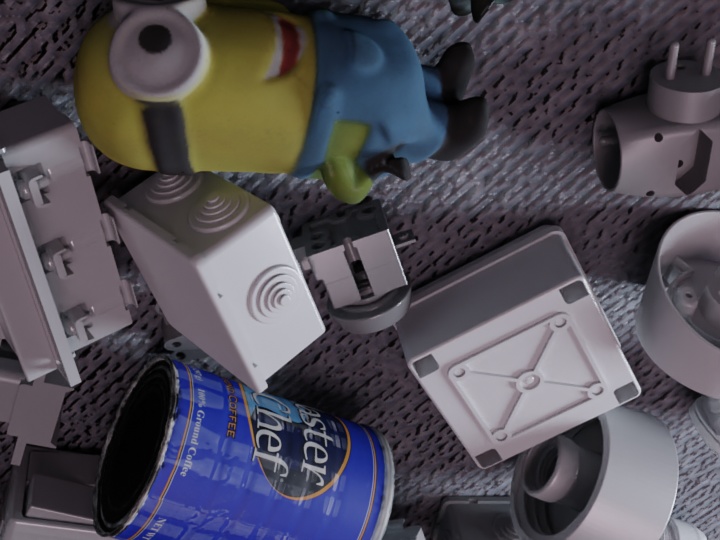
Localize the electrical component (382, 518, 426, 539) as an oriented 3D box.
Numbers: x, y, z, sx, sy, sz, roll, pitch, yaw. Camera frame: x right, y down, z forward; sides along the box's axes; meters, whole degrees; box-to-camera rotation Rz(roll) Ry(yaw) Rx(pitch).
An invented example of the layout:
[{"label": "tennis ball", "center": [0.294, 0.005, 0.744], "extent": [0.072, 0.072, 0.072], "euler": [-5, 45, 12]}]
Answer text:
[{"label": "electrical component", "center": [-0.011, 0.203, 0.686], "extent": [0.121, 0.078, 0.063], "euler": [-13, 106, 25]}]

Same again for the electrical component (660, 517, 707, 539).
[{"label": "electrical component", "center": [0.212, 0.195, 0.762], "extent": [0.062, 0.043, 0.043], "euler": [21, 120, -23]}]

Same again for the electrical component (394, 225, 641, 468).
[{"label": "electrical component", "center": [0.090, 0.046, 0.618], "extent": [0.109, 0.056, 0.108], "euler": [-28, 127, 9]}]

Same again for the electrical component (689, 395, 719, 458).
[{"label": "electrical component", "center": [0.253, 0.098, 0.676], "extent": [0.080, 0.080, 0.051], "euler": [24, 113, -26]}]

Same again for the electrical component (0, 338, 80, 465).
[{"label": "electrical component", "center": [-0.190, 0.061, 0.584], "extent": [0.064, 0.042, 0.081], "euler": [14, 121, -16]}]

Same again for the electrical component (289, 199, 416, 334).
[{"label": "electrical component", "center": [0.000, 0.000, 0.574], "extent": [0.066, 0.048, 0.055], "euler": [-19, 120, 3]}]

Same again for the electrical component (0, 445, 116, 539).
[{"label": "electrical component", "center": [-0.162, 0.147, 0.640], "extent": [0.096, 0.061, 0.061], "euler": [13, 123, -20]}]

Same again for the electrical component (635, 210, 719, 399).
[{"label": "electrical component", "center": [0.206, 0.022, 0.601], "extent": [0.099, 0.099, 0.064], "euler": [2, 132, -13]}]

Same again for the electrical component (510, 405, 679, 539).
[{"label": "electrical component", "center": [0.135, 0.128, 0.660], "extent": [0.060, 0.108, 0.108], "euler": [24, 119, -19]}]

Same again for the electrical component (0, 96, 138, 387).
[{"label": "electrical component", "center": [-0.154, -0.016, 0.514], "extent": [0.063, 0.079, 0.121], "euler": [-27, 132, -24]}]

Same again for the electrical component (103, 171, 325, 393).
[{"label": "electrical component", "center": [-0.069, -0.001, 0.527], "extent": [0.048, 0.100, 0.099], "euler": [-39, 132, -21]}]

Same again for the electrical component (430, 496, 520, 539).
[{"label": "electrical component", "center": [0.095, 0.204, 0.741], "extent": [0.100, 0.048, 0.099], "euler": [3, 124, -12]}]

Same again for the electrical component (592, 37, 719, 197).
[{"label": "electrical component", "center": [0.164, -0.080, 0.547], "extent": [0.077, 0.043, 0.079], "euler": [-7, 127, -6]}]
